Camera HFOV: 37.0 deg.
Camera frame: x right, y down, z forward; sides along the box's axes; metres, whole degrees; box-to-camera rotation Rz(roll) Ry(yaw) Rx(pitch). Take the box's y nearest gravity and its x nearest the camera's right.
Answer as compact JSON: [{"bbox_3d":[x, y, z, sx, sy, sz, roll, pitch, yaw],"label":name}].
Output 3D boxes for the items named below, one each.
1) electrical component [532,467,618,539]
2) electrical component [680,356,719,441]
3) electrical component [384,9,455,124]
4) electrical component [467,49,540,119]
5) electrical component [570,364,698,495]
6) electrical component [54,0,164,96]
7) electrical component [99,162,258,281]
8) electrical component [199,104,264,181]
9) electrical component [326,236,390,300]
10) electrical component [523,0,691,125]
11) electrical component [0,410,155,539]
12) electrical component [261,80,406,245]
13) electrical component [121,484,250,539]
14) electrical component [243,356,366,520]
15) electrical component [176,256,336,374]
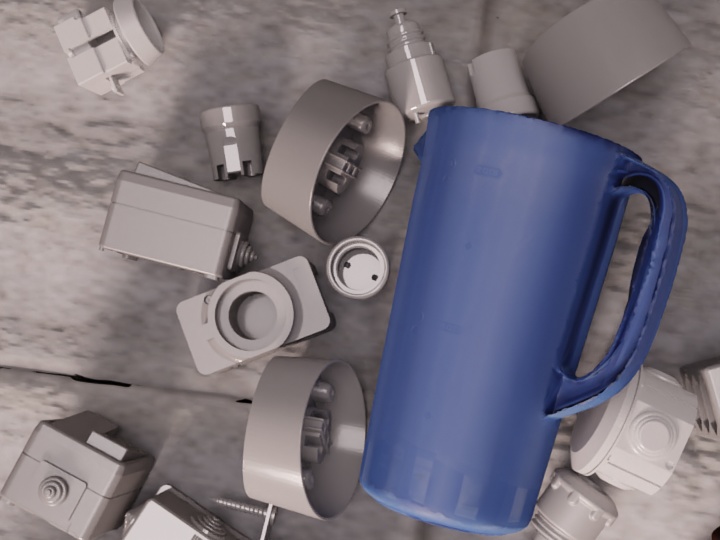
[{"bbox_3d":[0.129,0.160,0.680,0.048,0.048,0.062,36,95,6],"label":"electrical component"},{"bbox_3d":[0.249,0.074,0.668,0.077,0.065,0.047,-14,85,2],"label":"electrical component"},{"bbox_3d":[0.035,-0.134,0.711,0.040,0.040,0.078,-16,85,2],"label":"electrical component"},{"bbox_3d":[0.093,-0.117,0.707,0.040,0.040,0.046,-15,79,2],"label":"electrical component"},{"bbox_3d":[0.167,0.096,0.665,0.051,0.080,0.080,25,87,0],"label":"electrical component"},{"bbox_3d":[-0.166,-0.152,0.723,0.055,0.048,0.066,-25,84,9],"label":"electrical component"},{"bbox_3d":[-0.111,-0.029,0.701,0.096,0.061,0.061,14,86,5],"label":"electrical component"},{"bbox_3d":[-0.084,-0.084,0.715,0.040,0.040,0.046,-8,91,3],"label":"electrical component"},{"bbox_3d":[0.000,0.000,0.699,0.040,0.046,0.040,0,86,4],"label":"electrical component"},{"bbox_3d":[0.154,-0.130,0.674,0.099,0.099,0.064,-27,78,1],"label":"electrical component"},{"bbox_3d":[-0.175,0.127,0.675,0.062,0.096,0.061,27,86,6],"label":"electrical component"},{"bbox_3d":[-0.017,-0.069,0.683,0.064,0.099,0.099,27,88,11],"label":"electrical component"},{"bbox_3d":[-0.119,0.200,0.690,0.100,0.048,0.099,33,88,5],"label":"electrical component"},{"bbox_3d":[-0.034,0.102,0.670,0.064,0.099,0.099,8,86,10],"label":"electrical component"},{"bbox_3d":[-0.066,0.030,0.696,0.089,0.055,0.050,-21,84,2],"label":"electrical component"}]
